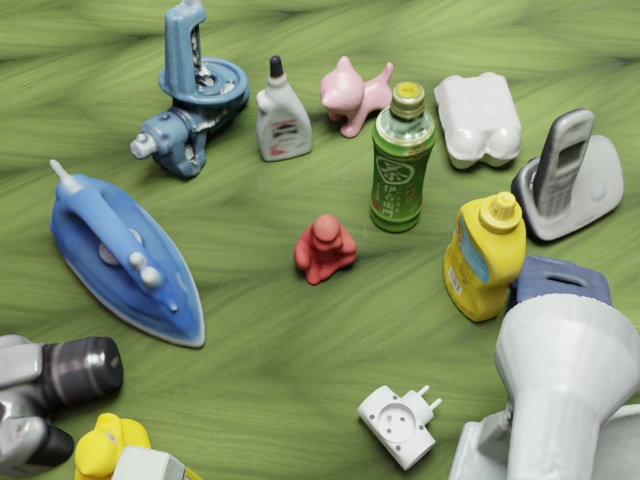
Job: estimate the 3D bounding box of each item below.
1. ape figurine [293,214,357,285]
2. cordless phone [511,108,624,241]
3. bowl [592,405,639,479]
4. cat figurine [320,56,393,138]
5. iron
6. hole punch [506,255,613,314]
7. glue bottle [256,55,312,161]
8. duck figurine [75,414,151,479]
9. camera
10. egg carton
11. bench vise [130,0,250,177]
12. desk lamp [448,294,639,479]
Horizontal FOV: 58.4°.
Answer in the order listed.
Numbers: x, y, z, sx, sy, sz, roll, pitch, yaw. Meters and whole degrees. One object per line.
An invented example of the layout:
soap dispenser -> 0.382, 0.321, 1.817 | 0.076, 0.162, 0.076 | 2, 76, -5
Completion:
ape figurine -> 0.006, 0.002, 0.699 | 0.077, 0.092, 0.076 | 5, 59, 6
cordless phone -> 0.313, -0.093, 0.689 | 0.148, 0.185, 0.094 | -27, 61, -13
bowl -> 0.312, 0.249, 0.546 | 0.167, 0.075, 0.167 | -1, 59, 2
cat figurine -> 0.051, -0.210, 0.811 | 0.128, 0.118, 0.067 | -25, 61, -12
iron -> -0.229, 0.013, 0.674 | 0.119, 0.141, 0.257 | -40, 65, -20
hole punch -> 0.269, 0.063, 0.651 | 0.108, 0.091, 0.101 | 12, 60, 10
glue bottle -> -0.052, -0.175, 0.762 | 0.078, 0.173, 0.037 | -17, 59, -7
duck figurine -> -0.218, 0.226, 0.577 | 0.077, 0.086, 0.104 | 4, 59, 5
camera -> -0.289, 0.160, 0.611 | 0.137, 0.101, 0.143 | -13, 59, -5
egg carton -> 0.222, -0.170, 0.807 | 0.107, 0.069, 0.150 | -5, 59, -1
bench vise -> -0.169, -0.198, 0.754 | 0.121, 0.220, 0.207 | 10, 60, 9
desk lamp -> 0.194, 0.178, 0.513 | 0.117, 0.214, 0.203 | 19, 61, 14
